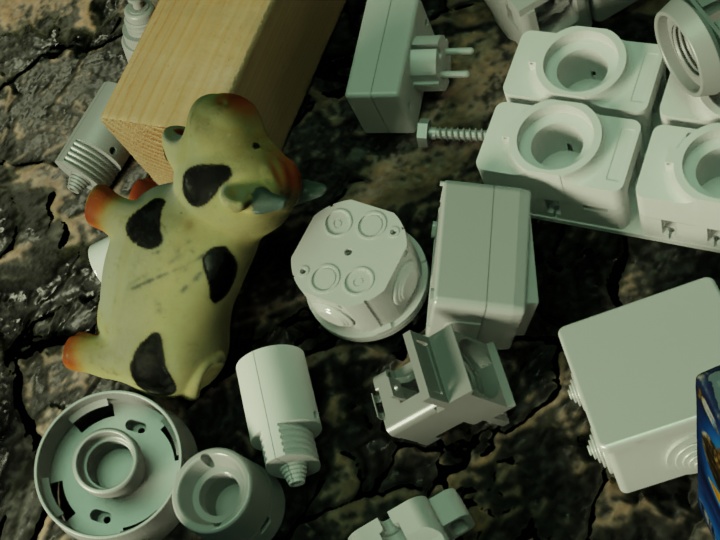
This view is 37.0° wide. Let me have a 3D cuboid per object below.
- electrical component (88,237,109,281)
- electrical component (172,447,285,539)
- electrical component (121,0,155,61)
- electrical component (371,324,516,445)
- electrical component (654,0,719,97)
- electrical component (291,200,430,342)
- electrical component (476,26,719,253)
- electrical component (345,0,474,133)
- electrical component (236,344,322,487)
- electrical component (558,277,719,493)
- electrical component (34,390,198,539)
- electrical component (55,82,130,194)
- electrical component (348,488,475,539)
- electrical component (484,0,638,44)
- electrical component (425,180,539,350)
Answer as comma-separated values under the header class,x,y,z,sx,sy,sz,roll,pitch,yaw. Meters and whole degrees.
class,x,y,z,sx,sy,sz,roll,pitch,yaw
electrical component,-0.151,-0.014,0.735,0.065,0.044,0.044,-25,59,11
electrical component,-0.078,0.134,0.629,0.055,0.047,0.055,-8,62,15
electrical component,-0.158,-0.173,0.799,0.040,0.078,0.040,-3,54,4
electrical component,0.045,0.068,0.610,0.064,0.081,0.042,-32,55,28
electrical component,0.200,-0.130,0.591,0.057,0.058,0.078,-26,59,1
electrical component,0.000,0.000,0.669,0.080,0.051,0.080,-8,62,15
electrical component,0.175,-0.079,0.644,0.186,0.060,0.105,12,69,24
electrical component,0.039,-0.140,0.729,0.076,0.047,0.083,3,65,21
electrical component,-0.046,0.090,0.643,0.043,0.043,0.081,-21,59,8
electrical component,0.162,0.062,0.570,0.100,0.048,0.099,-20,40,9
electrical component,-0.150,0.124,0.664,0.099,0.064,0.099,-1,67,4
electrical component,-0.189,-0.092,0.785,0.043,0.043,0.081,19,71,26
electrical component,0.031,0.162,0.573,0.078,0.058,0.057,-31,56,1
electrical component,0.155,-0.219,0.722,0.150,0.061,0.089,-30,58,2
electrical component,0.073,-0.008,0.637,0.061,0.061,0.096,6,65,1
